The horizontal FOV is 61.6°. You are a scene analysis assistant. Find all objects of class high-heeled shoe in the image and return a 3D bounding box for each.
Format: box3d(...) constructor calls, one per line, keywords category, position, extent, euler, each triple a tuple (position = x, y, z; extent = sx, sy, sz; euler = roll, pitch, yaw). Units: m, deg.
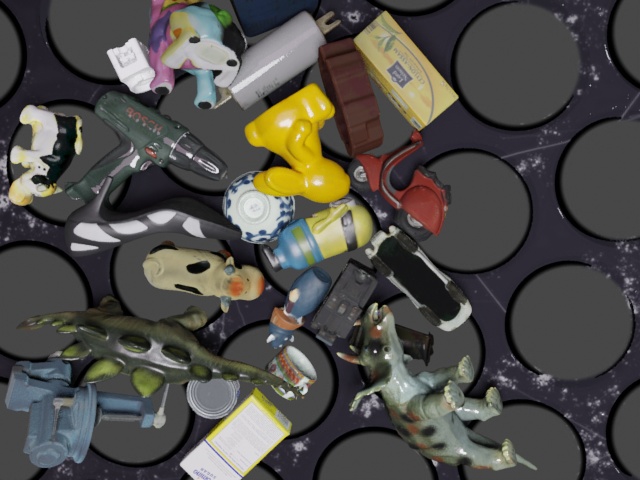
box3d(category="high-heeled shoe", position=(-0.257, -0.002, 0.828), extent=(0.249, 0.086, 0.145), euler=(22, 107, -17))

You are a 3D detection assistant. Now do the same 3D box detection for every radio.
box3d(category="radio", position=(-0.069, -0.372, 0.766), extent=(0.131, 0.229, 0.073), euler=(-22, 97, 0))

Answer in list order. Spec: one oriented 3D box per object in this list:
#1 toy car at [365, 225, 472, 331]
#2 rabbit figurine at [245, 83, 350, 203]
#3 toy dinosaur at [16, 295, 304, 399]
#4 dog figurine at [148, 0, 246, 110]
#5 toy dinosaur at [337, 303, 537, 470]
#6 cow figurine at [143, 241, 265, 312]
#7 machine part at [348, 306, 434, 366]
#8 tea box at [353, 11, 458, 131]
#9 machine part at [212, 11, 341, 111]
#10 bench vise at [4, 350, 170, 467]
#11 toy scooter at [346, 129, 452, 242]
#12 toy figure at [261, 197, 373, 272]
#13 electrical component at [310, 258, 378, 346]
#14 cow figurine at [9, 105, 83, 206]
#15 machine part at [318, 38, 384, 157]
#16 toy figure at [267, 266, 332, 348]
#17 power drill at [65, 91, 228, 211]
box3d(category="toy car", position=(0.161, 0.063, 0.876), extent=(0.202, 0.056, 0.073), euler=(45, 100, 0))
box3d(category="rabbit figurine", position=(-0.025, -0.127, 0.818), extent=(0.162, 0.122, 0.173), euler=(-38, 102, -19))
box3d(category="toy dinosaur", position=(-0.250, 0.171, 0.827), extent=(0.472, 0.198, 0.105), euler=(8, 97, 3))
box3d(category="dog figurine", position=(-0.196, -0.321, 0.796), extent=(0.108, 0.191, 0.219), euler=(5, 63, -36))
box3d(category="toy dinosaur", position=(0.181, 0.282, 0.855), extent=(0.192, 0.131, 0.404), euler=(-20, 118, 34))
box3d(category="cow figurine", position=(-0.183, 0.053, 0.851), extent=(0.195, 0.127, 0.085), euler=(10, 98, 4))
box3d(category="machine part", position=(0.123, 0.161, 0.894), extent=(0.139, 0.039, 0.084), euler=(19, 89, 2))
box3d(category="tea box", position=(0.128, -0.256, 0.833), extent=(0.068, 0.098, 0.169), euler=(-40, 94, 5))
box3d(category="machine part", position=(-0.073, -0.281, 0.848), extent=(0.243, 0.079, 0.079), euler=(-33, 92, 3))
box3d(category="bench vise", position=(-0.374, 0.269, 0.869), extent=(0.240, 0.224, 0.128), euler=(13, 100, -29))
box3d(category="toy scooter", position=(0.143, -0.095, 0.857), extent=(0.184, 0.075, 0.135), euler=(42, 93, 3))
box3d(category="toy figure", position=(-0.002, -0.003, 0.865), extent=(0.180, 0.082, 0.089), euler=(-30, 112, -4))
box3d(category="electrical component", position=(0.037, 0.099, 0.853), extent=(0.058, 0.115, 0.134), euler=(31, 96, 4))
box3d(category="cow figurine", position=(-0.445, -0.130, 0.879), extent=(0.098, 0.068, 0.167), euler=(15, 95, -5))
box3d(category="machine part", position=(0.046, -0.211, 0.805), extent=(0.056, 0.179, 0.179), euler=(-18, 93, 1))
box3d(category="toy figure", position=(-0.039, 0.112, 0.880), extent=(0.064, 0.058, 0.154), euler=(28, 112, -24))
box3d(category="power drill", position=(-0.293, -0.111, 0.868), extent=(0.232, 0.086, 0.207), euler=(41, 99, -2))
